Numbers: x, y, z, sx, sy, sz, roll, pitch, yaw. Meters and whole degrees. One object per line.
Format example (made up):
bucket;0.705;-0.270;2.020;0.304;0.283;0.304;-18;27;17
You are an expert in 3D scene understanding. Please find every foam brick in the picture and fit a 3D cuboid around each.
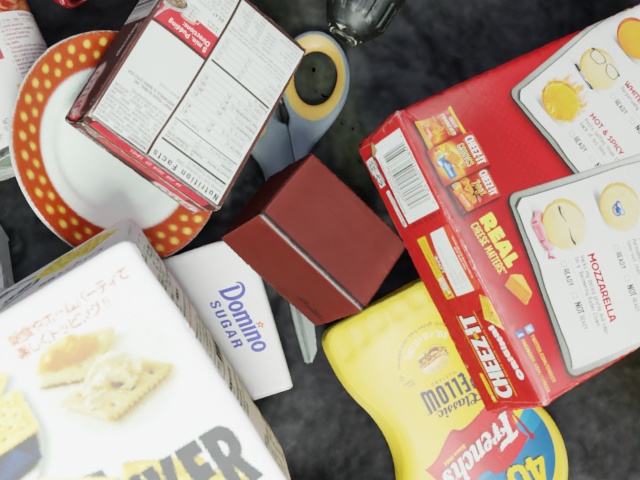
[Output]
foam brick;-0.004;0.001;0.586;0.078;0.053;0.051;43;60;-14

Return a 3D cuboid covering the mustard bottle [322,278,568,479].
mustard bottle;0.084;0.115;0.603;0.096;0.058;0.191;-27;87;-10

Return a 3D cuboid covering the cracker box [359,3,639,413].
cracker box;0.150;-0.027;0.586;0.213;0.072;0.164;-26;87;-23

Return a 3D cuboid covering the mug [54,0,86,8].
mug;-0.119;-0.185;0.605;0.093;0.081;0.117;28;97;4

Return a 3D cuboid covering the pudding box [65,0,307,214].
pudding box;-0.070;-0.084;0.580;0.090;0.039;0.113;38;72;-28

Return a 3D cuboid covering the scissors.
scissors;-0.005;-0.038;0.634;0.096;0.016;0.202;-24;86;-5

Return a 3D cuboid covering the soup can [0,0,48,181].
soup can;-0.184;-0.092;0.606;0.068;0.068;0.102;-24;87;-4

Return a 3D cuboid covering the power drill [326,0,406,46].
power drill;0.001;-0.231;0.633;0.187;0.057;0.184;31;85;-1

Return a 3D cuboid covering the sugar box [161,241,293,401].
sugar box;-0.112;0.066;0.608;0.176;0.048;0.093;-16;86;-7
